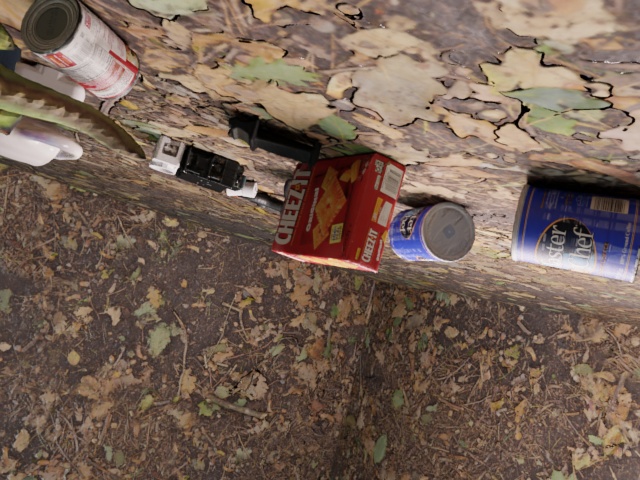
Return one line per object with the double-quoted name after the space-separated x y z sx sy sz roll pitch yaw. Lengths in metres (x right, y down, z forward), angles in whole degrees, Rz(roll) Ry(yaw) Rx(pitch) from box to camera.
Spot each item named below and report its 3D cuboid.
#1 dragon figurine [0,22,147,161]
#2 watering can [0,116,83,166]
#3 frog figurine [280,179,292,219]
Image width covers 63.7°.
-0.367 -0.178 0.448 0.410 0.122 0.243 25 -176 0 "dragon figurine"
-0.664 -0.225 1.116 0.348 0.105 0.222 9 170 40 "watering can"
0.003 -0.051 1.017 0.161 0.124 0.135 24 160 38 "frog figurine"
